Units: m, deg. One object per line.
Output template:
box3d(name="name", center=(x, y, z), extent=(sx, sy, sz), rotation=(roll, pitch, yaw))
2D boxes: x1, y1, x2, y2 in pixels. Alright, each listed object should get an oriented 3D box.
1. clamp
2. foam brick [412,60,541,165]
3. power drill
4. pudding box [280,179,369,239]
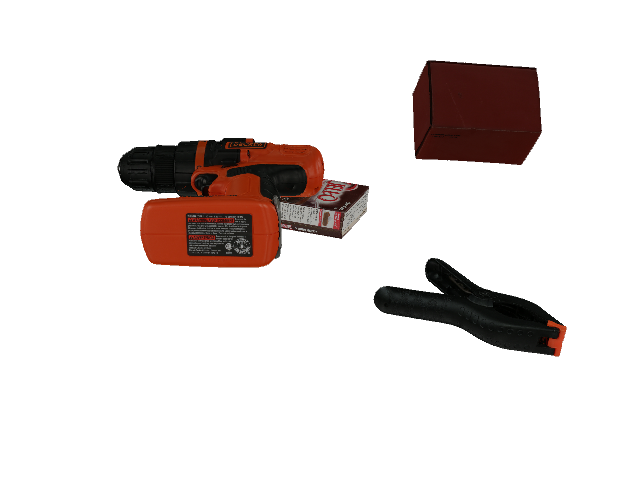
box3d(name="clamp", center=(0.146, 0.060, 0.992), extent=(0.172, 0.039, 0.120), rotation=(19, 30, 18))
box3d(name="foam brick", center=(0.107, -0.087, 0.732), extent=(0.078, 0.051, 0.053), rotation=(3, -21, -7))
box3d(name="power drill", center=(-0.093, -0.039, 0.885), extent=(0.184, 0.057, 0.187), rotation=(-1, 23, 5))
box3d(name="pudding box", center=(0.001, -0.042, 1.281), extent=(0.090, 0.039, 0.113), rotation=(9, 23, 15))
